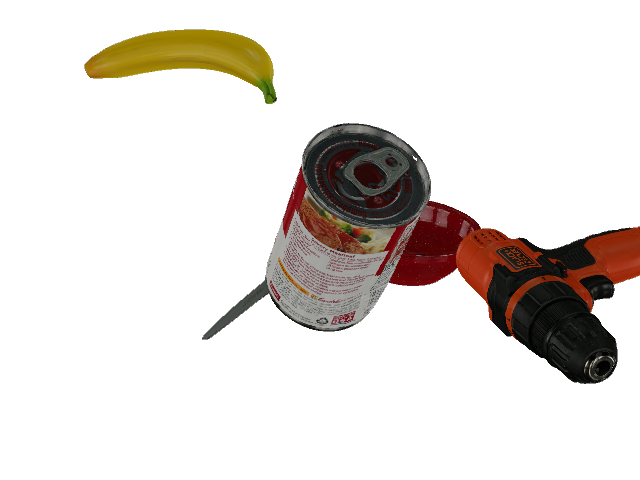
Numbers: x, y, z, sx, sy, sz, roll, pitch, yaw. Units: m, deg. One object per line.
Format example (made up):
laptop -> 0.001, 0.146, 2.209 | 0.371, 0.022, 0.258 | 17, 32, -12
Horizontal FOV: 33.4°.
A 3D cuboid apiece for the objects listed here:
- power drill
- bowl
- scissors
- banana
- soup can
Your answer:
power drill -> 0.211, 0.030, 0.758 | 0.187, 0.057, 0.184 | -9, 28, -15
bowl -> 0.093, 0.005, 1.167 | 0.162, 0.055, 0.162 | 5, 24, -2
scissors -> -0.023, 0.036, 0.866 | 0.016, 0.202, 0.096 | 28, 19, -37
banana -> -0.124, -0.171, 1.003 | 0.198, 0.037, 0.069 | 9, 45, 18
soup can -> 0.012, -0.004, 0.578 | 0.068, 0.068, 0.102 | 0, -36, -17
